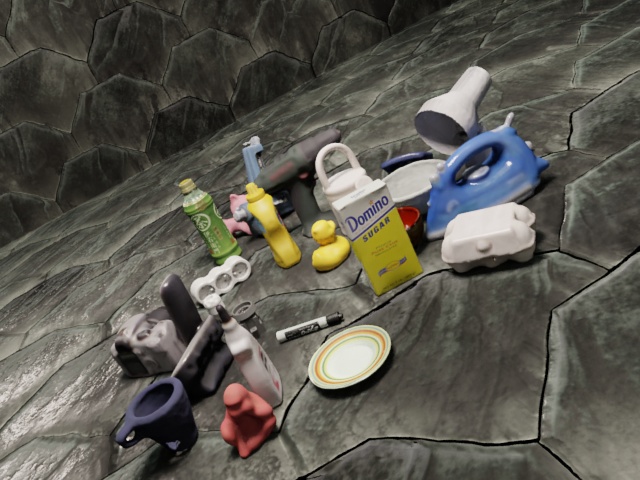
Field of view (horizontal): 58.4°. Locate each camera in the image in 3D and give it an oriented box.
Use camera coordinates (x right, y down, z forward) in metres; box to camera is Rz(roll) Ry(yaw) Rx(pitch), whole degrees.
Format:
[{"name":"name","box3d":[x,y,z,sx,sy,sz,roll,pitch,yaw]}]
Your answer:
[{"name":"camera","box3d":[-0.319,0.182,1.111,0.142,0.101,0.137,-14,27,27]}]

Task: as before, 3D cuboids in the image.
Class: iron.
[{"name":"iron","box3d":[0.282,-0.118,1.052,0.258,0.142,0.118,-31,24,-9]}]

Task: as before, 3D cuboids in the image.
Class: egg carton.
[{"name":"egg carton","box3d":[0.270,-0.002,0.918,0.150,0.069,0.107,-13,27,28]}]

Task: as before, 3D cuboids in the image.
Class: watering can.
[{"name":"watering can","box3d":[0.061,-0.113,1.205,0.172,0.194,0.101,0,35,45]}]

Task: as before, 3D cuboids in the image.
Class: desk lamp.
[{"name":"desk lamp","box3d":[0.306,-0.223,1.153,0.204,0.214,0.117,-40,27,-27]}]

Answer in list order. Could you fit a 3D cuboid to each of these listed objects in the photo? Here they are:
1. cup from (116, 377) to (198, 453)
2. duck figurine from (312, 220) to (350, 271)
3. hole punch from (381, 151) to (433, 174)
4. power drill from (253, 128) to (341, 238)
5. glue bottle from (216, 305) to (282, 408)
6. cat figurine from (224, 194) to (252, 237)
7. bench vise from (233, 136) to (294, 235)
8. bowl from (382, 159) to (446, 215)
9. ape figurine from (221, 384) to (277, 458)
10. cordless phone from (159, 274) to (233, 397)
[{"name":"cup","box3d":[-0.231,0.275,0.838,0.091,0.095,0.118,0,35,46]},{"name":"duck figurine","box3d":[0.011,0.004,1.153,0.077,0.086,0.105,-10,29,34]},{"name":"hole punch","box3d":[0.201,-0.166,1.298,0.108,0.091,0.101,-15,26,25]},{"name":"power drill","box3d":[-0.023,-0.120,1.287,0.229,0.209,0.075,-21,24,13]},{"name":"glue bottle","box3d":[-0.108,0.164,0.839,0.037,0.173,0.078,-27,24,-1]},{"name":"cat figurine","box3d":[-0.214,-0.066,1.489,0.128,0.118,0.067,-27,24,0]},{"name":"bench vise","box3d":[-0.143,-0.135,1.428,0.121,0.220,0.207,-13,27,28]},{"name":"bowl","box3d":[0.197,-0.095,1.177,0.167,0.075,0.167,-22,24,11]},{"name":"ape figurine","box3d":[-0.104,0.238,0.787,0.077,0.092,0.076,-19,25,17]},{"name":"cordless phone","box3d":[-0.234,0.161,0.960,0.094,0.185,0.147,-18,25,20]}]
